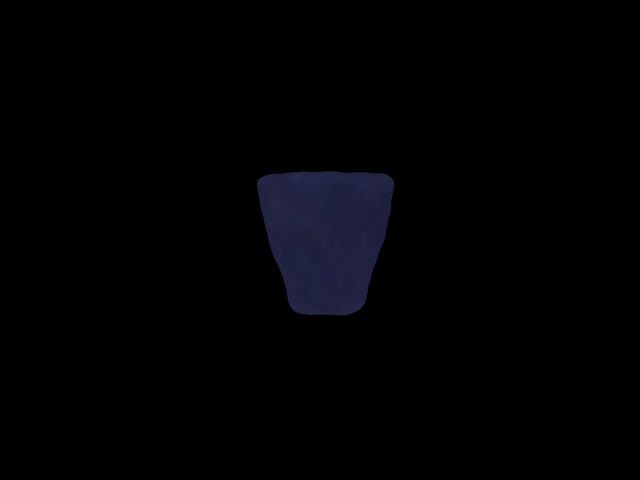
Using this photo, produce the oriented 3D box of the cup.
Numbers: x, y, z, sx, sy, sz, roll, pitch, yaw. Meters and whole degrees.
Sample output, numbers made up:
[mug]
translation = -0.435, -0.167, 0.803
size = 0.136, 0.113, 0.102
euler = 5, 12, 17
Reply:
[cup]
translation = 0.004, 0.001, 0.400
size = 0.091, 0.095, 0.118
euler = 0, 4, 0
